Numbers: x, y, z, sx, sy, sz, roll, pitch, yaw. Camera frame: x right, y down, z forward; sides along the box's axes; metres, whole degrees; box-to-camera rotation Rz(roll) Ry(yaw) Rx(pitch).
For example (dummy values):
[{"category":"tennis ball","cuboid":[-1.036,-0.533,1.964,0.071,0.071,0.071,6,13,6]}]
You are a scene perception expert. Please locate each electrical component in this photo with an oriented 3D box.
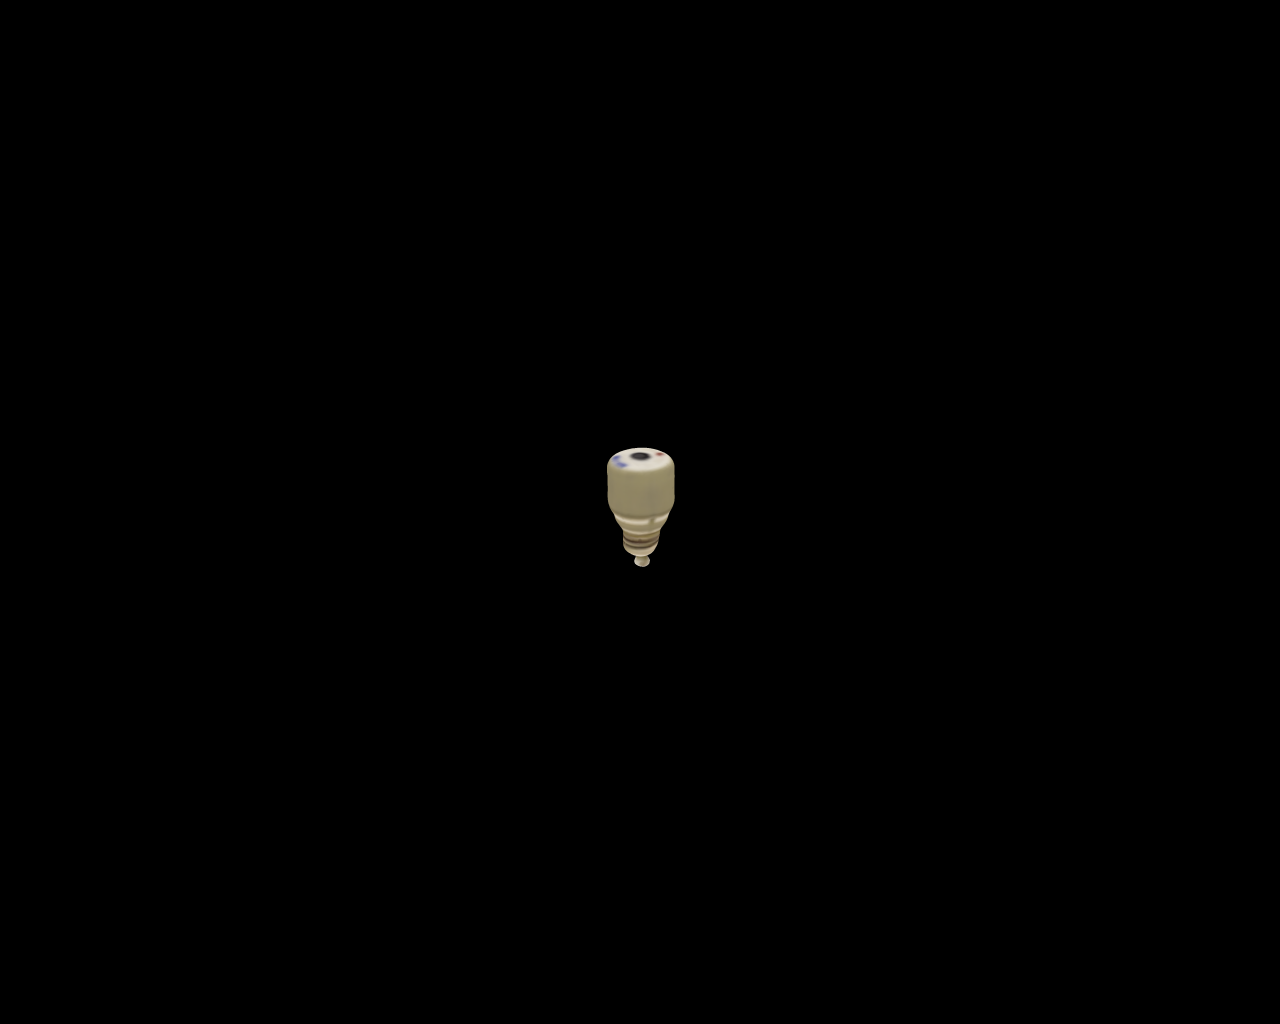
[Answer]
[{"category":"electrical component","cuboid":[0.001,-0.003,0.650,0.040,0.078,0.040,0,25,0]}]
